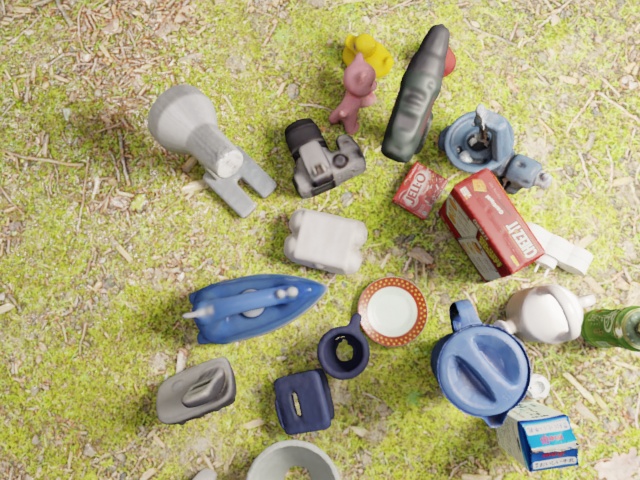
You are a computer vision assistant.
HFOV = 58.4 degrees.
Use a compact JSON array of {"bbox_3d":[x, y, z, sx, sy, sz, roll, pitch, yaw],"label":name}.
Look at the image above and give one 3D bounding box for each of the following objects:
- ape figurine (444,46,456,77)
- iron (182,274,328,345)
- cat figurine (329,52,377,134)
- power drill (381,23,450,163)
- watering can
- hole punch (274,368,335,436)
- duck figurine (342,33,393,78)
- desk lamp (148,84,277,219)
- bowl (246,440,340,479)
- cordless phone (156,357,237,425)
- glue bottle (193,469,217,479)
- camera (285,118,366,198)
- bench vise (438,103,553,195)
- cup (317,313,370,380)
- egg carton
[{"bbox_3d":[0.224,-0.350,1.091,0.076,0.092,0.078,22,84,8],"label":"ape figurine"},{"bbox_3d":[-0.115,0.111,1.026,0.258,0.141,0.118,-15,81,2],"label":"iron"},{"bbox_3d":[0.065,-0.280,1.081,0.067,0.118,0.128,27,85,8],"label":"cat figurine"},{"bbox_3d":[0.168,-0.238,1.020,0.075,0.208,0.230,19,84,7],"label":"power drill"},{"bbox_3d":[0.377,0.128,0.958,0.173,0.194,0.101,-41,80,-2],"label":"watering can"},{"bbox_3d":[-0.031,0.291,1.018,0.101,0.091,0.108,-16,81,2],"label":"hole punch"},{"bbox_3d":[0.092,-0.364,1.107,0.104,0.086,0.077,26,84,8],"label":"duck figurine"},{"bbox_3d":[-0.190,-0.160,1.034,0.203,0.213,0.118,44,87,9],"label":"desk lamp"},{"bbox_3d":[-0.043,0.432,1.007,0.167,0.075,0.167,-1,82,4],"label":"bowl"},{"bbox_3d":[-0.227,0.268,0.989,0.147,0.185,0.094,-25,80,1],"label":"cordless phone"},{"bbox_3d":[-0.220,0.445,0.969,0.037,0.173,0.078,17,83,7],"label":"glue bottle"},{"bbox_3d":[0.000,-0.168,1.078,0.143,0.101,0.137,-25,80,1],"label":"camera"},{"bbox_3d":[0.315,-0.169,0.993,0.207,0.220,0.121,14,83,7],"label":"bench vise"},{"bbox_3d":[0.048,0.187,1.025,0.091,0.095,0.118,20,84,7],"label":"cup"},{"bbox_3d":[0.010,0.004,1.068,0.150,0.069,0.107,12,83,6],"label":"egg carton"}]
